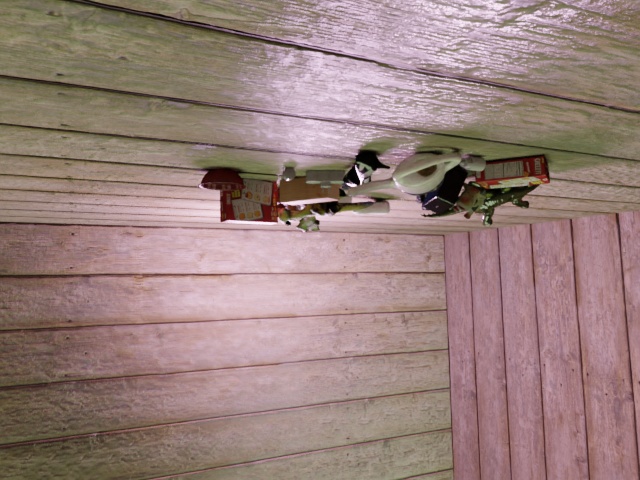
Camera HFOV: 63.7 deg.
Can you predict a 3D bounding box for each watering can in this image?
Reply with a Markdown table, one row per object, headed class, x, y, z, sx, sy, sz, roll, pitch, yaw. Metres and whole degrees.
| class | x | y | z | sx | sy | sz | roll | pitch | yaw |
| --- | --- | --- | --- | --- | --- | --- | --- | --- | --- |
| watering can | 0.265 | -0.192 | 1.587 | 0.346 | 0.105 | 0.223 | -18 | -10 | 13 |

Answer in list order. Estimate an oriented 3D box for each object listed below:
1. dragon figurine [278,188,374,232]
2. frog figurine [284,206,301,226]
| class | x | y | z | sx | sy | sz | roll | pitch | yaw |
| --- | --- | --- | --- | --- | --- | --- | --- | --- | --- |
| dragon figurine | 0.007 | -0.109 | 2.164 | 0.410 | 0.124 | 0.238 | 5 | -31 | -31 |
| frog figurine | -0.149 | -0.156 | 2.366 | 0.137 | 0.120 | 0.163 | 13 | 33 | 11 |
